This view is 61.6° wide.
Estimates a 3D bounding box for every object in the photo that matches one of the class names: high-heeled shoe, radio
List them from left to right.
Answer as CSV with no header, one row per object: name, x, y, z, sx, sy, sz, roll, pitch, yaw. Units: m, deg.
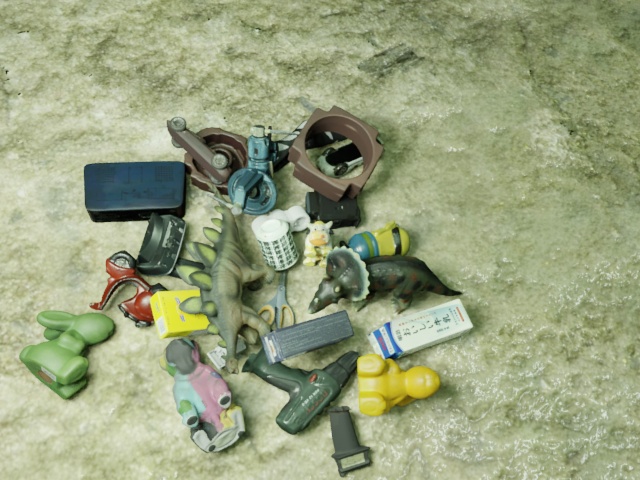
radio,-0.434,-0.114,1.272,0.230,0.073,0.131,-4,67,-10
high-heeled shoe,-0.040,-0.232,1.396,0.249,0.086,0.145,0,70,-6

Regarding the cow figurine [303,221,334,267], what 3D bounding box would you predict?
cow figurine,-0.001,-0.004,1.247,0.068,0.167,0.098,4,67,-3

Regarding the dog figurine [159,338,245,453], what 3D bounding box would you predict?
dog figurine,-0.252,0.302,1.103,0.108,0.191,0.219,-29,40,-17

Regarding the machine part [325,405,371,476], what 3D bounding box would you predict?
machine part,0.056,0.416,1.130,0.084,0.039,0.139,-16,84,-9

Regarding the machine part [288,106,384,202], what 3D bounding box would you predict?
machine part,0.038,-0.211,1.321,0.201,0.087,0.201,31,68,-3

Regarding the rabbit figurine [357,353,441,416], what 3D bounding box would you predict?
rabbit figurine,0.169,0.311,1.140,0.173,0.162,0.122,-9,64,10

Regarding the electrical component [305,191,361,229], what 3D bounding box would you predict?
electrical component,0.030,-0.087,1.352,0.134,0.058,0.115,-2,64,-12

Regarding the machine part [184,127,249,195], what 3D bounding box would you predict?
machine part,-0.253,-0.196,1.351,0.179,0.056,0.179,4,66,-9

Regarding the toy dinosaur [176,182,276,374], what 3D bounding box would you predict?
toy dinosaur,-0.202,0.070,1.163,0.198,0.105,0.472,23,42,-31

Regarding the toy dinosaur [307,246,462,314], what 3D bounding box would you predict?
toy dinosaur,0.161,0.086,1.222,0.405,0.192,0.131,-4,69,-11

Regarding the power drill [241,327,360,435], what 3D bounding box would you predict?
power drill,-0.049,0.281,1.164,0.207,0.086,0.232,39,65,1

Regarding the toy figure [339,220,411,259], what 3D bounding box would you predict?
toy figure,0.134,0.017,1.311,0.180,0.082,0.089,-17,81,-22

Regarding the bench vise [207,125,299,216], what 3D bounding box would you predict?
bench vise,-0.153,-0.139,1.229,0.129,0.223,0.241,20,32,2

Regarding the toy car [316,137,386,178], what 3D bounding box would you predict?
toy car,0.084,-0.225,1.427,0.202,0.056,0.073,-27,67,-22

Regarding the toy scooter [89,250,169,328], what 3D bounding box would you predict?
toy scooter,-0.409,0.124,1.153,0.183,0.075,0.135,46,77,-13

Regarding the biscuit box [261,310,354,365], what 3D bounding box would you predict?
biscuit box,-0.021,0.200,1.115,0.202,0.059,0.063,-9,73,-41

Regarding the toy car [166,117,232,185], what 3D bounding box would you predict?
toy car,-0.286,-0.214,1.273,0.202,0.089,0.053,43,68,9

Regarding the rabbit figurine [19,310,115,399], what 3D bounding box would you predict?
rabbit figurine,-0.509,0.214,1.103,0.159,0.121,0.170,28,45,11

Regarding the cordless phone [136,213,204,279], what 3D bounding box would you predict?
cordless phone,-0.318,0.024,1.237,0.184,0.088,0.146,17,63,-15
